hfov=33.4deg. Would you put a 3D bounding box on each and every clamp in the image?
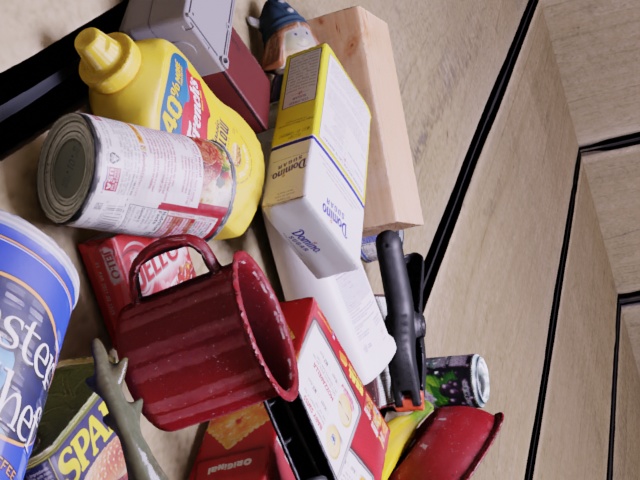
[{"bbox_3d":[0.005,0.172,0.687,0.164,0.036,0.210,-114,-178,-56],"label":"clamp"},{"bbox_3d":[0.079,0.075,1.021,0.120,0.039,0.171,40,44,-58],"label":"clamp"}]

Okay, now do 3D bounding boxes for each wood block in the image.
[{"bbox_3d":[0.029,-0.107,1.033,0.090,0.090,0.206,1,78,-67],"label":"wood block"}]

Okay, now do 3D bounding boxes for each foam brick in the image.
[{"bbox_3d":[-0.078,-0.122,0.830,0.078,0.051,0.053,53,32,-49],"label":"foam brick"}]

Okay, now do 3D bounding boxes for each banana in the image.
[{"bbox_3d":[0.052,0.203,0.970,0.037,0.070,0.197,35,24,6],"label":"banana"}]

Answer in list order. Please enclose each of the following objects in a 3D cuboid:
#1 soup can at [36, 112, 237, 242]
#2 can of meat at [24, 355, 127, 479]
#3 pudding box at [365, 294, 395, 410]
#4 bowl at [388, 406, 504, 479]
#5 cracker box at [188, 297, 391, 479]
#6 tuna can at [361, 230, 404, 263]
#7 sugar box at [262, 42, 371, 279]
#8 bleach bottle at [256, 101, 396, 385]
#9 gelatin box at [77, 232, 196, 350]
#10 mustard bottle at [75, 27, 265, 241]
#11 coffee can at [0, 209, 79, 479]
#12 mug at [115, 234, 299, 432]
[{"bbox_3d":[-0.111,-0.036,0.650,0.102,0.069,0.068,8,70,-43],"label":"soup can"},{"bbox_3d":[-0.134,0.124,0.572,0.102,0.058,0.084,-58,134,-59],"label":"can of meat"},{"bbox_3d":[0.051,0.109,1.048,0.090,0.039,0.113,9,73,-67],"label":"pudding box"},{"bbox_3d":[0.110,0.217,1.043,0.055,0.162,0.162,38,25,4],"label":"bowl"},{"bbox_3d":[-0.020,0.175,0.801,0.164,0.072,0.213,62,29,-33],"label":"cracker box"},{"bbox_3d":[0.060,-0.021,1.135,0.086,0.034,0.086,-12,90,-68],"label":"tuna can"},{"bbox_3d":[0.001,-0.065,0.860,0.093,0.048,0.176,53,34,-39],"label":"sugar box"},{"bbox_3d":[-0.006,0.001,0.934,0.102,0.068,0.251,-38,112,-66],"label":"bleach bottle"},{"bbox_3d":[-0.114,0.023,0.702,0.089,0.030,0.073,-39,115,-66],"label":"gelatin box"},{"bbox_3d":[-0.106,-0.082,0.737,0.191,0.058,0.096,47,43,-52],"label":"mustard bottle"},{"bbox_3d":[-0.169,0.066,0.454,0.102,0.103,0.140,55,32,-44],"label":"coffee can"},{"bbox_3d":[-0.072,0.053,0.624,0.093,0.081,0.117,-83,151,-70],"label":"mug"}]
